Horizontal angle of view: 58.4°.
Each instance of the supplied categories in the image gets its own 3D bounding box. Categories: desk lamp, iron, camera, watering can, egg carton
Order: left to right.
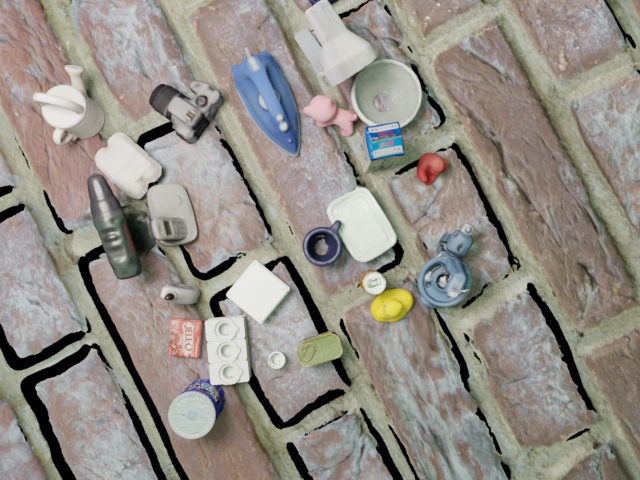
[{"bbox_3d":[-0.570,-0.305,1.289,0.101,0.194,0.173,-7,89,-1],"label":"watering can"},{"bbox_3d":[-0.452,-0.174,1.350,0.150,0.069,0.107,41,88,0],"label":"egg carton"},{"bbox_3d":[-0.320,-0.321,1.340,0.137,0.100,0.143,34,88,0],"label":"camera"},{"bbox_3d":[-0.112,-0.319,1.323,0.118,0.141,0.258,-28,89,-1],"label":"iron"},{"bbox_3d":[0.028,-0.438,1.293,0.118,0.213,0.203,-35,89,-1],"label":"desk lamp"}]

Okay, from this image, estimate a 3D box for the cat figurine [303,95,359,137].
[{"bbox_3d":[0.028,-0.298,1.337,0.128,0.117,0.067,17,88,0],"label":"cat figurine"}]

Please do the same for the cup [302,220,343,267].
[{"bbox_3d":[0.012,0.005,1.341,0.091,0.095,0.118,33,88,0],"label":"cup"}]

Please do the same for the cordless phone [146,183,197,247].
[{"bbox_3d":[-0.348,-0.059,1.291,0.094,0.185,0.148,-18,89,-1],"label":"cordless phone"}]

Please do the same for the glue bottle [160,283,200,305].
[{"bbox_3d":[-0.325,0.123,1.293,0.078,0.173,0.037,15,88,0],"label":"glue bottle"}]

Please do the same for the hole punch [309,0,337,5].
[{"bbox_3d":[0.006,-0.614,1.358,0.101,0.091,0.109,-37,89,-1],"label":"hole punch"}]

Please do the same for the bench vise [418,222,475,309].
[{"bbox_3d":[0.287,0.057,1.282,0.121,0.219,0.207,7,88,0],"label":"bench vise"}]

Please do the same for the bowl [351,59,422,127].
[{"bbox_3d":[0.154,-0.337,1.362,0.167,0.074,0.167,0,89,-1],"label":"bowl"}]

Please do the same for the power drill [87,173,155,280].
[{"bbox_3d":[-0.441,-0.026,1.277,0.075,0.208,0.230,-17,89,-1],"label":"power drill"}]

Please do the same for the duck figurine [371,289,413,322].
[{"bbox_3d":[0.172,0.156,1.344,0.104,0.086,0.077,-25,89,-1],"label":"duck figurine"}]

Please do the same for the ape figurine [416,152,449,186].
[{"bbox_3d":[0.268,-0.173,1.351,0.078,0.092,0.076,-12,89,-1],"label":"ape figurine"}]
